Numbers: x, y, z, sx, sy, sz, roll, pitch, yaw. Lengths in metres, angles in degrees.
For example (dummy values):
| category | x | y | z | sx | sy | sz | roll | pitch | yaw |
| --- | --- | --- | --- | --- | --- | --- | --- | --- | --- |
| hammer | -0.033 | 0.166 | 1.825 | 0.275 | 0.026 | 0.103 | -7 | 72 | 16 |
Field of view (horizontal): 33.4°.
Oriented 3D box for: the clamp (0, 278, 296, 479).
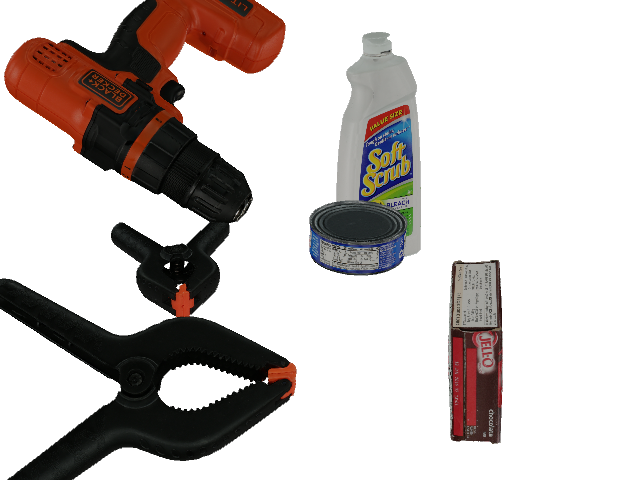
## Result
| category | x | y | z | sx | sy | sz | roll | pitch | yaw |
| --- | --- | --- | --- | --- | --- | --- | --- | --- | --- |
| clamp | -0.122 | 0.086 | 0.682 | 0.210 | 0.164 | 0.036 | -9 | -27 | -8 |

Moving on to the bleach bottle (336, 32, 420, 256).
| category | x | y | z | sx | sy | sz | roll | pitch | yaw |
| --- | --- | --- | --- | --- | --- | --- | --- | --- | --- |
| bleach bottle | 0.059 | -0.102 | 1.180 | 0.102 | 0.251 | 0.068 | -10 | 24 | -13 |

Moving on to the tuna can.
| category | x | y | z | sx | sy | sz | roll | pitch | yaw |
| --- | --- | --- | --- | --- | --- | --- | --- | --- | --- |
| tuna can | 0.033 | -0.003 | 0.933 | 0.086 | 0.034 | 0.086 | 1 | 26 | -1 |

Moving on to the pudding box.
| category | x | y | z | sx | sy | sz | roll | pitch | yaw |
| --- | --- | --- | --- | --- | --- | --- | --- | --- | --- |
| pudding box | 0.111 | 0.076 | 0.759 | 0.039 | 0.090 | 0.113 | 0 | 24 | 6 |

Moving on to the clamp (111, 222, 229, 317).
| category | x | y | z | sx | sy | sz | roll | pitch | yaw |
| --- | --- | --- | --- | --- | --- | --- | --- | --- | --- |
| clamp | -0.132 | 0.019 | 1.045 | 0.120 | 0.039 | 0.172 | -14 | 33 | -15 |

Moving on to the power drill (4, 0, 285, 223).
| category | x | y | z | sx | sy | sz | roll | pitch | yaw |
| --- | --- | --- | --- | --- | --- | --- | --- | --- | --- |
| power drill | -0.097 | -0.111 | 0.750 | 0.184 | 0.187 | 0.057 | 34 | -45 | 0 |
